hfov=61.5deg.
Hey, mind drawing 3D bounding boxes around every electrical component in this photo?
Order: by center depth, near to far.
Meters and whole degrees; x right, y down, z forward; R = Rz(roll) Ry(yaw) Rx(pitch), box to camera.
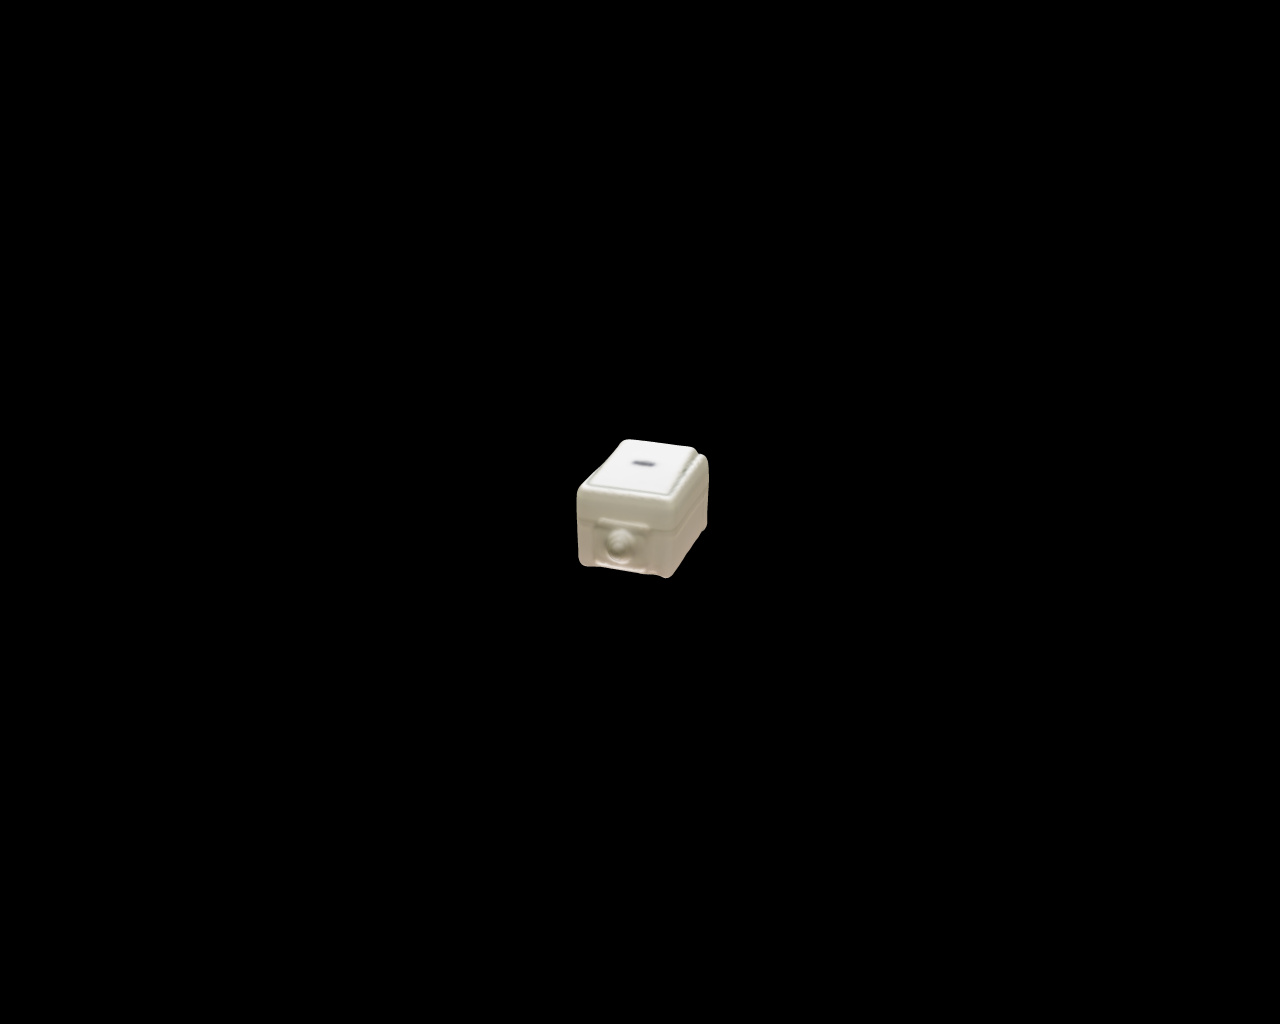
[{"bbox_3d":[0.001,-0.003,0.650,0.062,0.061,0.096,8,26,18],"label":"electrical component"}]
